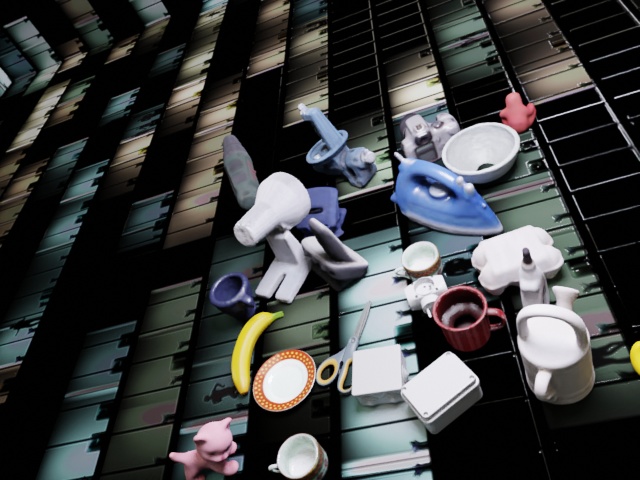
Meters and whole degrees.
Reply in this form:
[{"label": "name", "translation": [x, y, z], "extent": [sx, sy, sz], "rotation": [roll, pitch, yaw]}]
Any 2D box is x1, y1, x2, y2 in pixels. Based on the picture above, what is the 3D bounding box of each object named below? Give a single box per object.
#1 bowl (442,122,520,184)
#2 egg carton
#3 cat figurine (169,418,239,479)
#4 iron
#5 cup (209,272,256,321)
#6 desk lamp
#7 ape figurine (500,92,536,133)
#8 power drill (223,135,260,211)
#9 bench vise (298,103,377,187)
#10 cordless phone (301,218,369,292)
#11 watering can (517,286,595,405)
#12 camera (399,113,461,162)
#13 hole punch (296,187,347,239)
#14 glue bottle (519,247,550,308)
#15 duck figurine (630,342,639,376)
[{"label": "bowl", "translation": [0.357, -0.178, 1.257], "extent": [0.167, 0.075, 0.167], "rotation": [-15, 43, 15]}, {"label": "egg carton", "translation": [0.358, 0.037, 1.048], "extent": [0.150, 0.070, 0.107], "rotation": [-21, 42, 10]}, {"label": "cat figurine", "translation": [-0.198, 0.364, 0.997], "extent": [0.127, 0.118, 0.067], "rotation": [-23, 42, 7]}, {"label": "iron", "translation": [0.258, -0.103, 1.188], "extent": [0.119, 0.142, 0.257], "rotation": [-46, 44, -18]}, {"label": "cup", "translation": [-0.168, 0.134, 1.225], "extent": [0.117, 0.095, 0.092], "rotation": [19, 60, 40]}, {"label": "desk lamp", "translation": [-0.092, -0.008, 1.233], "extent": [0.117, 0.214, 0.203], "rotation": [6, 52, 33]}, {"label": "ape figurine", "translation": [0.449, -0.298, 1.311], "extent": [0.077, 0.092, 0.076], "rotation": [4, 51, 32]}, {"label": "power drill", "translation": [-0.167, -0.125, 1.394], "extent": [0.075, 0.209, 0.229], "rotation": [-27, 42, 3]}, {"label": "bench vise", "translation": [0.042, -0.240, 1.383], "extent": [0.206, 0.220, 0.121], "rotation": [1, 50, 30]}, {"label": "cordless phone", "translation": [0.011, 0.004, 1.185], "extent": [0.094, 0.186, 0.147], "rotation": [-43, 43, -15]}, {"label": "watering can", "translation": [0.346, 0.148, 0.850], "extent": [0.100, 0.195, 0.173], "rotation": [-11, 45, 19]}, {"label": "camera", "translation": [0.252, -0.264, 1.381], "extent": [0.143, 0.101, 0.136], "rotation": [-24, 42, 6]}, {"label": "hole punch", "translation": [0.000, -0.061, 1.327], "extent": [0.108, 0.091, 0.101], "rotation": [-4, 47, 26]}, {"label": "glue bottle", "translation": [0.348, 0.072, 0.940], "extent": [0.037, 0.174, 0.078], "rotation": [-2, 48, 27]}, {"label": "duck figurine", "translation": [0.504, 0.168, 0.825], "extent": [0.104, 0.086, 0.078], "rotation": [22, 62, 42]}]
